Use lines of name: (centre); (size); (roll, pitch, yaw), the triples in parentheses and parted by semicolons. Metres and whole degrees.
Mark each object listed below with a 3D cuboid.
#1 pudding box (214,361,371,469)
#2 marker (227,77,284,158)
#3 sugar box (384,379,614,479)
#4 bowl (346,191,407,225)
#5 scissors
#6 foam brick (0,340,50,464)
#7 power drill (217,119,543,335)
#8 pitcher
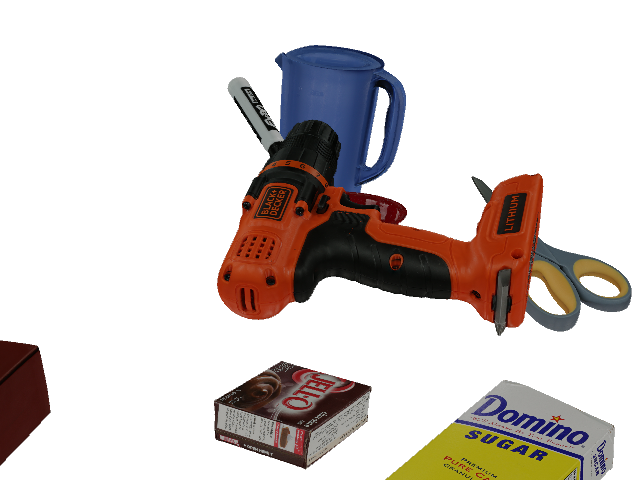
pudding box: (-0.022, 0.141, 0.882); (0.090, 0.039, 0.113); (11, 19, 26)
marker: (-0.048, -0.094, 0.877); (0.020, 0.020, 0.121); (0, 40, -31)
sugar box: (0.109, 0.164, 0.708); (0.093, 0.048, 0.175); (21, 42, 39)
bowl: (0.009, -0.007, 1.111); (0.162, 0.055, 0.162); (0, 16, 0)
scissors: (0.186, 0.003, 0.864); (0.096, 0.016, 0.202); (0, 36, -4)
foam brick: (-0.214, 0.104, 0.666); (0.053, 0.051, 0.078); (6, 29, 21)
power drill: (0.043, -0.013, 0.678); (0.188, 0.057, 0.184); (5, 41, 14)
pitcher: (0.015, -0.127, 1.407); (0.144, 0.243, 0.149); (-2, 24, -18)
